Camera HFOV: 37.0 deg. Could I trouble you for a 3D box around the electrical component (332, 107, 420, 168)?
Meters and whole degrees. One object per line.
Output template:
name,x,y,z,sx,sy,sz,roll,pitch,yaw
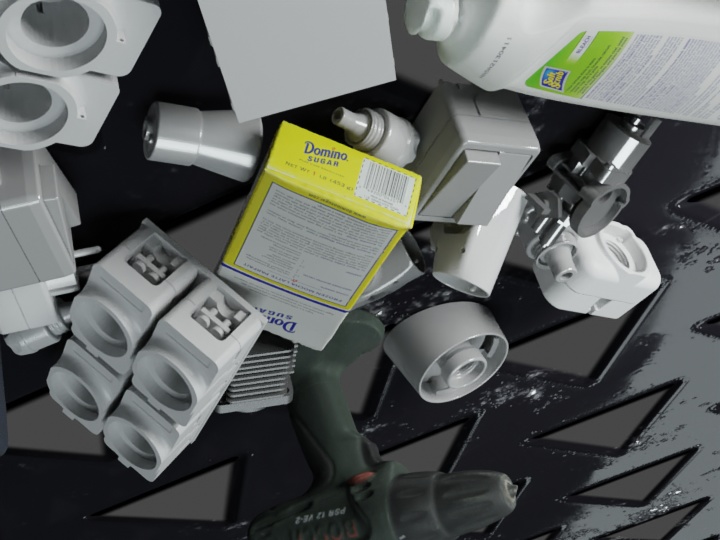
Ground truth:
electrical component,0.007,-0.086,0.679,0.061,0.035,0.035,21,132,-42

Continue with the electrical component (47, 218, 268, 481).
electrical component,-0.150,0.066,0.753,0.060,0.105,0.186,-47,174,-41

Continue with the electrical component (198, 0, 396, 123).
electrical component,-0.039,-0.153,0.527,0.089,0.061,0.150,-16,148,-2

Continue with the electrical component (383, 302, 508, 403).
electrical component,0.078,0.069,0.950,0.099,0.064,0.099,-21,143,-16

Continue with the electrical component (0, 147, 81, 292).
electrical component,-0.202,-0.041,0.625,0.061,0.061,0.096,-13,148,-6

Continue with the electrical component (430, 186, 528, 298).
electrical component,0.077,-0.024,0.780,0.043,0.077,0.079,28,168,-27

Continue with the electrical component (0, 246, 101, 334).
electrical component,-0.205,-0.001,0.699,0.077,0.047,0.065,-12,148,-10

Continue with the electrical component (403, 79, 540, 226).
electrical component,0.065,-0.068,0.708,0.062,0.061,0.096,2,144,-28

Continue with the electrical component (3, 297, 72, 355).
electrical component,-0.220,0.035,0.761,0.061,0.035,0.035,-22,148,4

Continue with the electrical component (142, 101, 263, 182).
electrical component,-0.096,-0.078,0.638,0.065,0.044,0.044,7,142,-25

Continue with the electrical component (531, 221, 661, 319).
electrical component,0.197,-0.001,0.882,0.095,0.053,0.059,10,139,-36

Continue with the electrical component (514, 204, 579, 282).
electrical component,0.147,-0.020,0.821,0.048,0.062,0.048,-12,148,-8

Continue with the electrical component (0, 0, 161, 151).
electrical component,-0.200,-0.121,0.501,0.186,0.060,0.105,7,141,-34

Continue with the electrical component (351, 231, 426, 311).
electrical component,0.000,0.000,0.787,0.077,0.043,0.079,-27,171,16
